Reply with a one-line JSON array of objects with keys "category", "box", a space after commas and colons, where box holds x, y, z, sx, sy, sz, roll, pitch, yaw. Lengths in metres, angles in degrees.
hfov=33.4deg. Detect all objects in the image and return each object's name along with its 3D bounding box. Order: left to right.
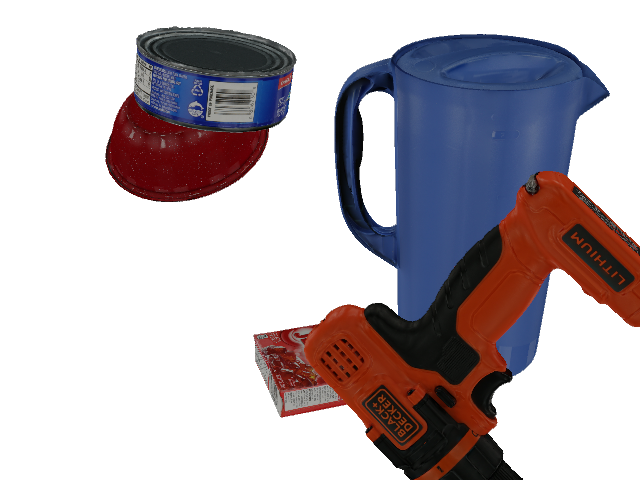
[{"category": "bowl", "box": [-0.133, -0.112, 1.011, 0.162, 0.162, 0.055, 0, -40, 11]}, {"category": "tuna can", "box": [-0.057, -0.088, 0.577, 0.086, 0.034, 0.086, 7, 24, -3]}, {"category": "gelatin box", "box": [-0.009, 0.103, 0.873, 0.073, 0.030, 0.089, -8, 28, -14]}, {"category": "pitcher", "box": [0.104, -0.022, 0.783, 0.144, 0.243, 0.149, -20, 33, -35]}, {"category": "power drill", "box": [0.109, 0.068, 0.602, 0.188, 0.184, 0.057, -45, -2, 16]}]
